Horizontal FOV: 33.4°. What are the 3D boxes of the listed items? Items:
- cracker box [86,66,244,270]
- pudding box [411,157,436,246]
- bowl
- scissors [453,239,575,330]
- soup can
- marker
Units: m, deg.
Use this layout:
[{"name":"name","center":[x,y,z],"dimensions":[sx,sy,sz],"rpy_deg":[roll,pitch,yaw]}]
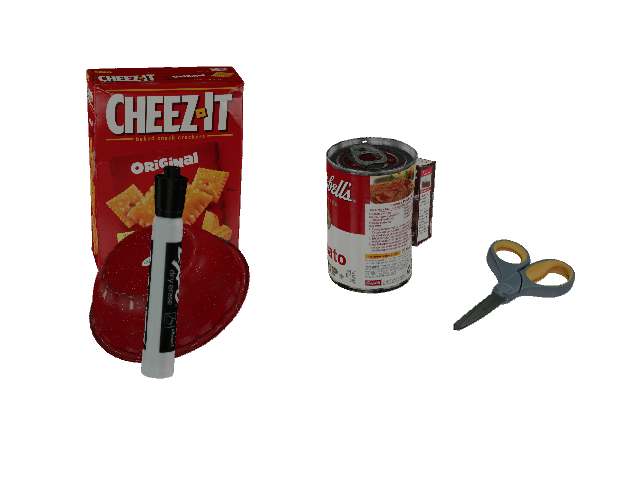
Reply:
[{"name":"cracker box","center":[-0.171,-0.079,1.180],"dimensions":[0.164,0.214,0.072],"rpy_deg":[-4,25,-18]},{"name":"pudding box","center":[0.068,-0.050,1.158],"dimensions":[0.114,0.090,0.039],"rpy_deg":[13,23,31]},{"name":"bowl","center":[-0.151,0.035,0.998],"dimensions":[0.162,0.162,0.055],"rpy_deg":[0,-42,21]},{"name":"scissors","center":[0.162,0.038,1.004],"dimensions":[0.201,0.016,0.096],"rpy_deg":[-11,38,-40]},{"name":"soup can","center":[0.039,-0.020,0.814],"dimensions":[0.068,0.102,0.068],"rpy_deg":[-1,27,0]},{"name":"marker","center":[-0.088,0.018,0.605],"dimensions":[0.020,0.121,0.020],"rpy_deg":[6,10,-1]}]
